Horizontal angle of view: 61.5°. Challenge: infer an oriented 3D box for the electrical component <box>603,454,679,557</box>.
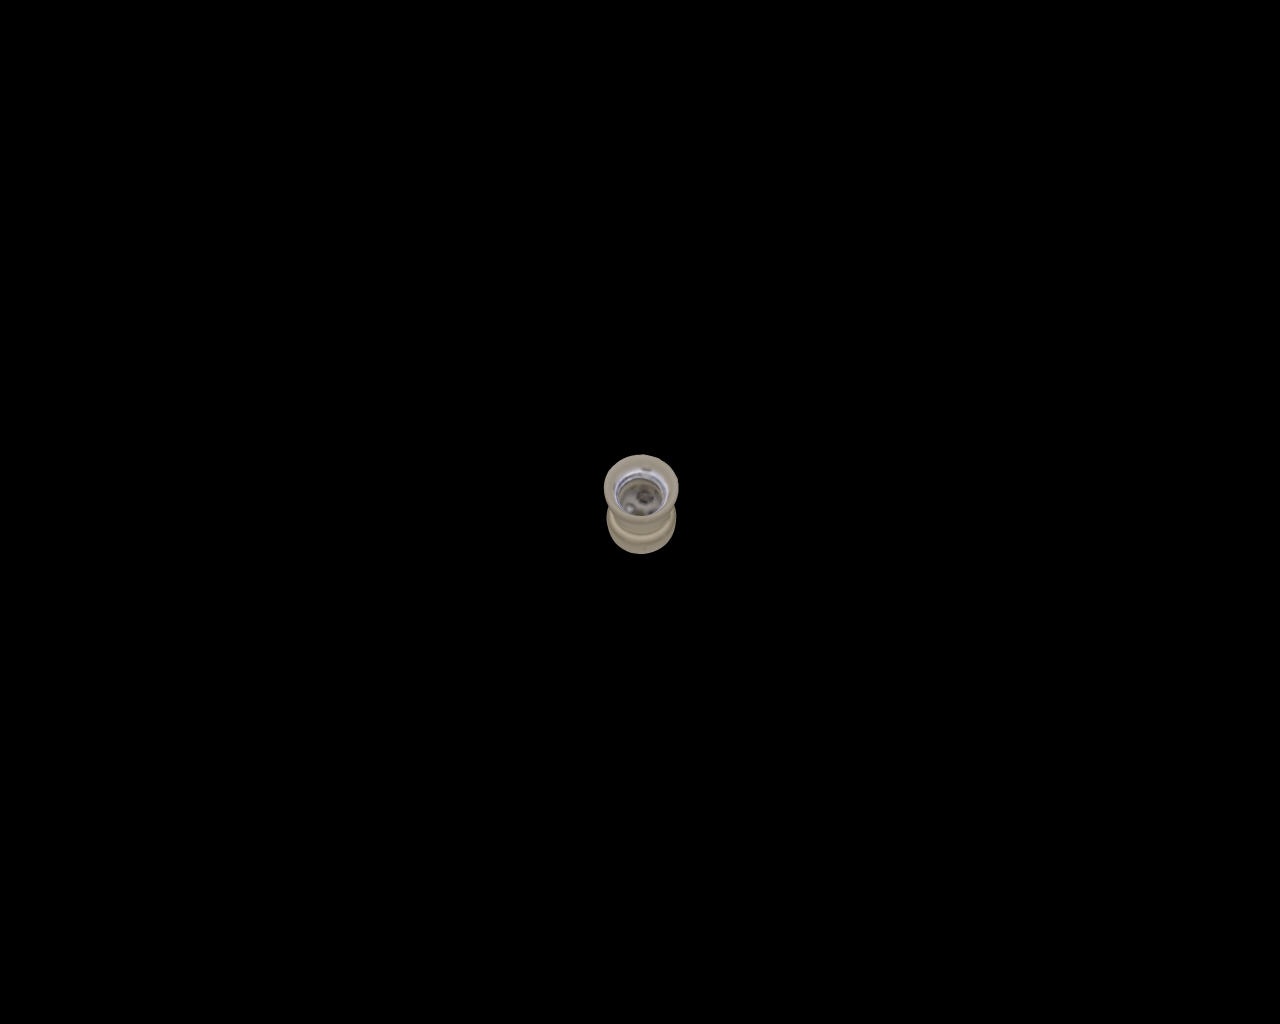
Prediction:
[{"bbox_3d":[0.001,-0.003,0.650,0.045,0.045,0.055,0,-28,0],"label":"electrical component"}]
